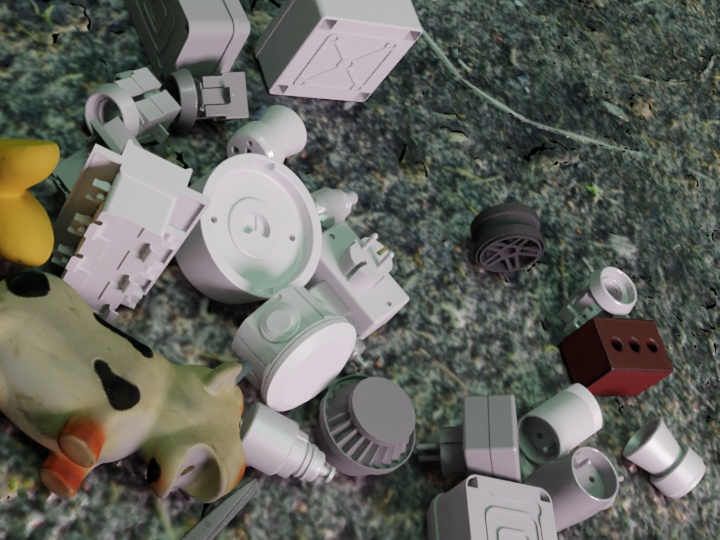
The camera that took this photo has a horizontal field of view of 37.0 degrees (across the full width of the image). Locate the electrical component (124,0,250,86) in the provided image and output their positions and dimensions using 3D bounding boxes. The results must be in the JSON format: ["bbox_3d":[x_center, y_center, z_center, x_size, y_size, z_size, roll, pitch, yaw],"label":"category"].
[{"bbox_3d":[-0.145,-0.217,0.893,0.057,0.078,0.113,-10,64,-36],"label":"electrical component"}]

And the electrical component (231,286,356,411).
[{"bbox_3d":[-0.046,0.055,0.754,0.080,0.080,0.051,-21,54,-42],"label":"electrical component"}]

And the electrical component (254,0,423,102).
[{"bbox_3d":[-0.020,-0.203,0.948,0.109,0.109,0.056,-1,62,-35],"label":"electrical component"}]

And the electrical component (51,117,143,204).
[{"bbox_3d":[-0.183,-0.067,0.760,0.064,0.081,0.042,-37,80,-16],"label":"electrical component"}]

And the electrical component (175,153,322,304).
[{"bbox_3d":[-0.089,-0.026,0.796,0.108,0.060,0.108,14,69,-39],"label":"electrical component"}]

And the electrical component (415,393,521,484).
[{"bbox_3d":[0.079,0.134,0.797,0.076,0.083,0.047,-4,52,9],"label":"electrical component"}]

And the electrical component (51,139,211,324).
[{"bbox_3d":[-0.160,-0.020,0.705,0.079,0.121,0.063,25,50,-17],"label":"electrical component"}]

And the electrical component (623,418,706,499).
[{"bbox_3d":[0.259,0.160,0.914,0.055,0.045,0.045,44,45,1],"label":"electrical component"}]

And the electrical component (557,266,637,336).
[{"bbox_3d":[0.217,0.028,0.975,0.048,0.055,0.066,45,45,2],"label":"electrical component"}]

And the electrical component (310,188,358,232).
[{"bbox_3d":[-0.025,-0.051,0.884,0.035,0.035,0.061,52,43,9],"label":"electrical component"}]

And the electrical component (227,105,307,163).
[{"bbox_3d":[-0.076,-0.104,0.880,0.045,0.045,0.055,44,45,1],"label":"electrical component"}]

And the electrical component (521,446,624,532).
[{"bbox_3d":[0.168,0.168,0.823,0.079,0.077,0.043,-2,59,-35],"label":"electrical component"}]

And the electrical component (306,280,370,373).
[{"bbox_3d":[-0.022,0.044,0.811,0.078,0.040,0.040,50,45,7],"label":"electrical component"}]

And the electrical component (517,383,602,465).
[{"bbox_3d":[0.168,0.123,0.880,0.081,0.043,0.043,-23,73,-43],"label":"electrical component"}]

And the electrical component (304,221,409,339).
[{"bbox_3d":[0.000,0.000,0.833,0.083,0.075,0.047,50,45,7],"label":"electrical component"}]

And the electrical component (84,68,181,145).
[{"bbox_3d":[-0.177,-0.122,0.825,0.066,0.048,0.055,49,37,6],"label":"electrical component"}]

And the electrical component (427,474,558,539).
[{"bbox_3d":[0.094,0.210,0.755,0.078,0.057,0.113,16,51,-24],"label":"electrical component"}]

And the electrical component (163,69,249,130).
[{"bbox_3d":[-0.125,-0.138,0.866,0.055,0.066,0.048,-8,97,-29],"label":"electrical component"}]

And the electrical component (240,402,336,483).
[{"bbox_3d":[-0.053,0.122,0.731,0.078,0.040,0.040,31,46,-12],"label":"electrical component"}]
